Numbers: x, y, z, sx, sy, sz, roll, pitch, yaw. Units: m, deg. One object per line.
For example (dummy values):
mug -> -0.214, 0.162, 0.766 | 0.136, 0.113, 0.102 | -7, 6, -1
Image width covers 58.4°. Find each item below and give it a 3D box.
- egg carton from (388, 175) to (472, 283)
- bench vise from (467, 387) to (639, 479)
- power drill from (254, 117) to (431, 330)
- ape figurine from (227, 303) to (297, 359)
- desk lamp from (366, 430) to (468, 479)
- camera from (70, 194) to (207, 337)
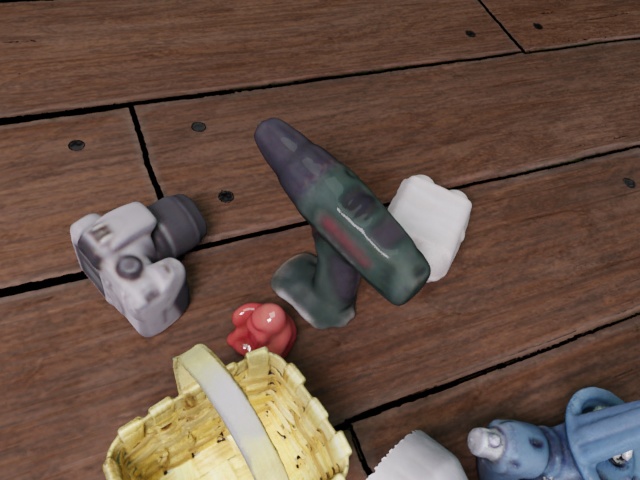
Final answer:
egg carton -> 0.136, -0.016, 0.752 | 0.107, 0.069, 0.150 | 25, 54, 6
bench vise -> 0.256, 0.200, 0.535 | 0.208, 0.220, 0.121 | -9, 58, -18
power drill -> 0.006, 0.002, 0.624 | 0.229, 0.208, 0.076 | 39, 57, 15
ape figurine -> -0.059, 0.096, 0.616 | 0.076, 0.092, 0.077 | -6, 57, -16
desk lamp -> 0.100, 0.273, 0.453 | 0.203, 0.213, 0.118 | 42, 57, 17
camera -> -0.187, 0.008, 0.643 | 0.143, 0.101, 0.137 | 43, 58, 18
